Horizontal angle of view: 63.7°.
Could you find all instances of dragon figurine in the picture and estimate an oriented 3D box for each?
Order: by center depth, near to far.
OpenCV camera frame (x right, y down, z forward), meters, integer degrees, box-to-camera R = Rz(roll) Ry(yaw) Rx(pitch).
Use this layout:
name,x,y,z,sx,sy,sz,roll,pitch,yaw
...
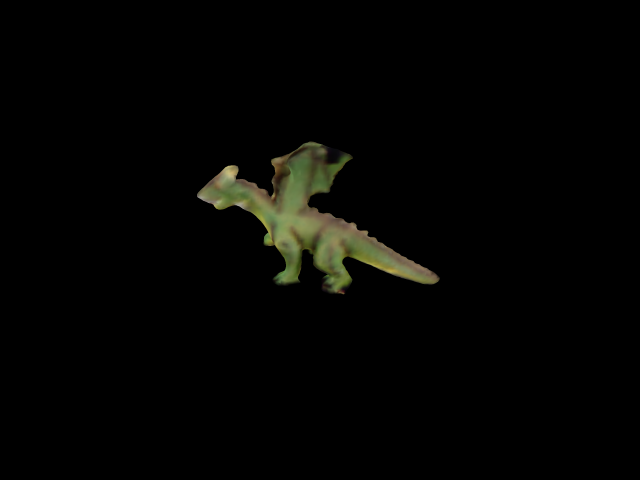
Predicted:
name,x,y,z,sx,sy,sz,roll,pitch,yaw
dragon figurine,0.003,-0.043,0.850,0.410,0.237,0.125,5,37,7
